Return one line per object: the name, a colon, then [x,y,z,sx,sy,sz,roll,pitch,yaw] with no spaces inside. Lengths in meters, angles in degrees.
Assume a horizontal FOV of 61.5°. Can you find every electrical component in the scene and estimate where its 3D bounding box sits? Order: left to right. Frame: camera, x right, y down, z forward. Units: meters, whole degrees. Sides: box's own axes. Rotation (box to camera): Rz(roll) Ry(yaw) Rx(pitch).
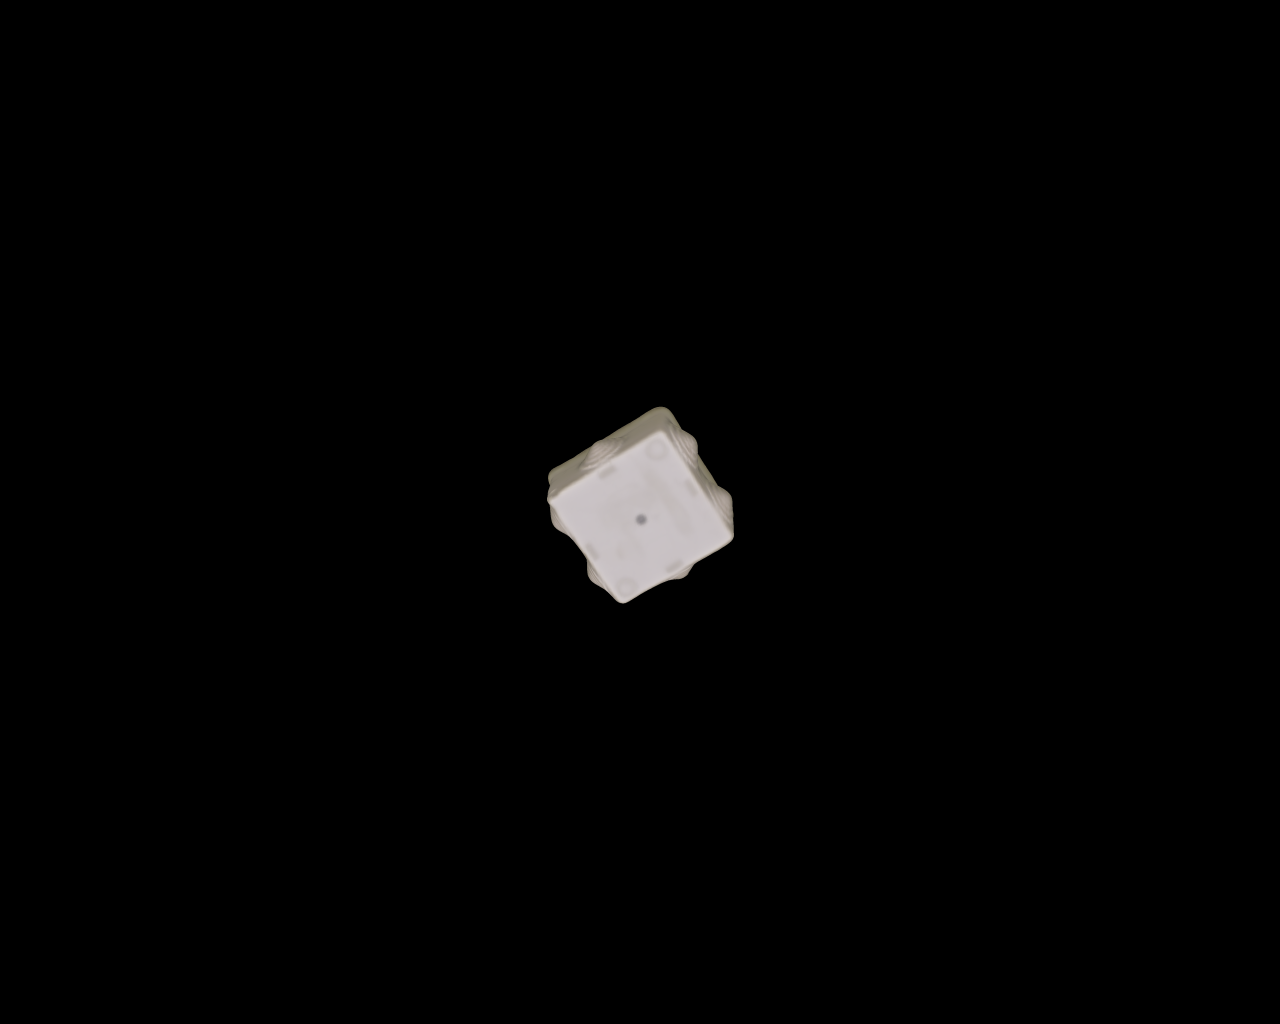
electrical component: [0.001,-0.003,0.650,0.099,0.099,0.048,-30,16,9]
